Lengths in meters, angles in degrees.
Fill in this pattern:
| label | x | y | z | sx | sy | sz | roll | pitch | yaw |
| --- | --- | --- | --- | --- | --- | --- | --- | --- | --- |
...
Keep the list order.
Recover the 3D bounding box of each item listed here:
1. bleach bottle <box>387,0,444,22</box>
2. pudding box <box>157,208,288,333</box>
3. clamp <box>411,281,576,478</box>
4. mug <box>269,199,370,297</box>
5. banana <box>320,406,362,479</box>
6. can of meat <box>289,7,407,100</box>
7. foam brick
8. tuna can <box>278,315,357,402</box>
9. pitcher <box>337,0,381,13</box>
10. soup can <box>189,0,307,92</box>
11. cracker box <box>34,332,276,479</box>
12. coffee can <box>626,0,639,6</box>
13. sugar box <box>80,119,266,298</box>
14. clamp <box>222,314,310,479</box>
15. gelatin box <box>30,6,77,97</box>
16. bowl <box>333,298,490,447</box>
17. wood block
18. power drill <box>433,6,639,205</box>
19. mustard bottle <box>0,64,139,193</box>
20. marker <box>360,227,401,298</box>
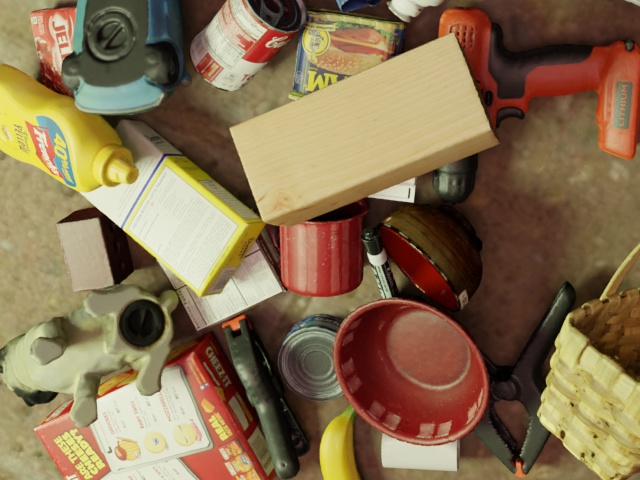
| label | x | y | z | sx | sy | sz | roll | pitch | yaw |
| --- | --- | --- | --- | --- | --- | --- | --- | --- | --- |
| bleach bottle | 0.147 | -0.295 | 0.920 | 0.068 | 0.102 | 0.251 | 37 | 118 | -10 |
| pudding box | -0.097 | 0.032 | 1.093 | 0.114 | 0.039 | 0.090 | -25 | 99 | 19 |
| clamp | 0.175 | 0.138 | 1.068 | 0.165 | 0.036 | 0.210 | 1 | 110 | 21 |
| mug | -0.007 | 0.001 | 1.045 | 0.117 | 0.093 | 0.081 | 18 | 118 | 39 |
| banana | 0.046 | 0.267 | 1.135 | 0.070 | 0.037 | 0.198 | -18 | 102 | 18 |
| can of meat | 0.027 | -0.168 | 0.997 | 0.102 | 0.057 | 0.084 | 10 | 106 | 8 |
| foam brick | -0.233 | 0.009 | 1.107 | 0.051 | 0.053 | 0.078 | -7 | 106 | 13 |
| tuna can | 0.000 | 0.123 | 1.102 | 0.086 | 0.033 | 0.086 | 3 | 107 | 11 |
| pitcher | -0.038 | -0.311 | 0.938 | 0.243 | 0.149 | 0.145 | 19 | 125 | 9 |
| soup can | -0.068 | -0.192 | 0.985 | 0.068 | 0.068 | 0.102 | 47 | 134 | -5 |
| cracker box | -0.172 | 0.218 | 1.149 | 0.214 | 0.072 | 0.164 | -27 | 98 | 19 |
| coffee can | 0.274 | -0.272 | 0.887 | 0.103 | 0.102 | 0.140 | 24 | 110 | 4 |
| sugar box | -0.147 | -0.033 | 1.055 | 0.176 | 0.048 | 0.093 | 41 | 108 | 20 |
| clamp | -0.053 | 0.161 | 1.104 | 0.039 | 0.120 | 0.171 | -20 | 80 | 0 |
| gelatin box | -0.245 | -0.184 | 1.048 | 0.073 | 0.030 | 0.089 | 6 | 110 | 38 |
| bowl | 0.096 | 0.119 | 1.043 | 0.162 | 0.055 | 0.162 | 12 | 118 | 24 |
| wood block | 0.041 | -0.090 | 0.925 | 0.206 | 0.090 | 0.091 | -22 | 83 | 13 |
| power drill | 0.194 | -0.117 | 0.976 | 0.188 | 0.057 | 0.184 | 4 | 109 | 10 |
| mustard bottle | -0.248 | -0.097 | 1.032 | 0.192 | 0.058 | 0.096 | 27 | 138 | 28 |
| marker | 0.061 | 0.030 | 1.036 | 0.020 | 0.020 | 0.121 | -7 | 138 | 14 |
